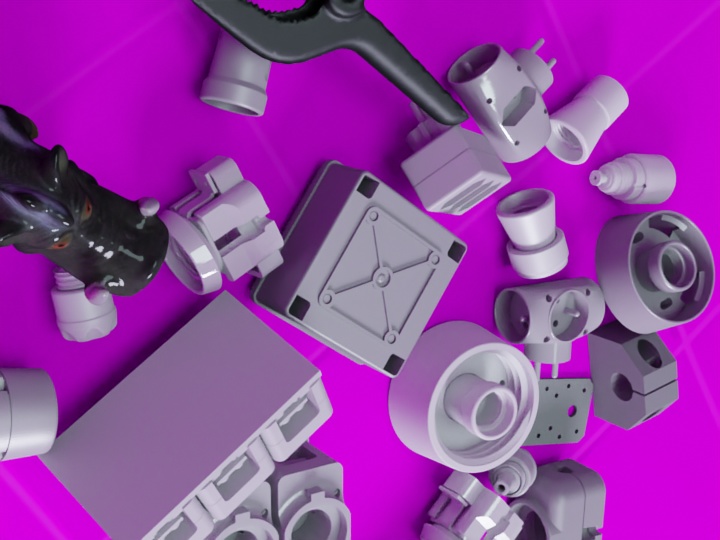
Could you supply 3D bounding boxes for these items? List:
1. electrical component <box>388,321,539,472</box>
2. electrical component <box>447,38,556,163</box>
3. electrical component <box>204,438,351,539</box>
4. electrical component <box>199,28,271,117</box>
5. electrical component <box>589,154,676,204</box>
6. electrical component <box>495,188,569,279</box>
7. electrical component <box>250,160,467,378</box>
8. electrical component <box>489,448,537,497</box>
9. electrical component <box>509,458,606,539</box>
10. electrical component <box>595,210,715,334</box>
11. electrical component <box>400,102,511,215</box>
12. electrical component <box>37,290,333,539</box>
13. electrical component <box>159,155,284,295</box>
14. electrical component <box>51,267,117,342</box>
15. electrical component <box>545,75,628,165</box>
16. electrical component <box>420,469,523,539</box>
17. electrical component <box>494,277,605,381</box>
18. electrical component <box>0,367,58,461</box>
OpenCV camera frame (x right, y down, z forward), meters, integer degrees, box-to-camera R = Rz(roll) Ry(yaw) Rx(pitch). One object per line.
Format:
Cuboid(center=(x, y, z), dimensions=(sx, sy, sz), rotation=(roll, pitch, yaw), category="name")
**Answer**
Cuboid(center=(0.082, 0.097, 0.794), dimensions=(0.108, 0.060, 0.108), rotation=(-7, 105, -28), category="electrical component")
Cuboid(center=(0.111, -0.131, 0.770), dimensions=(0.079, 0.043, 0.077), rotation=(-48, 122, -14), category="electrical component")
Cuboid(center=(-0.067, 0.220, 0.731), dimensions=(0.105, 0.060, 0.186), rotation=(-9, 107, -31), category="electrical component")
Cuboid(center=(-0.073, -0.121, 0.655), dimensions=(0.040, 0.040, 0.046), rotation=(15, 88, -35), category="electrical component")
Cuboid(center=(0.215, -0.072, 0.855), dimensions=(0.078, 0.040, 0.040), rotation=(-2, 103, -33), category="electrical component")
Cuboid(center=(0.130, -0.027, 0.808), dimensions=(0.045, 0.045, 0.055), rotation=(-32, 118, -23), category="electrical component")
Cuboid(center=(0.000, 0.000, 0.722), dimensions=(0.109, 0.056, 0.108), rotation=(33, 83, -35), category="electrical component")
Cuboid(center=(0.116, 0.160, 0.837), dimensions=(0.061, 0.035, 0.035), rotation=(-19, 118, -69), category="electrical component")
Cuboid(center=(0.159, 0.209, 0.880), dimensions=(0.059, 0.054, 0.095), rotation=(-6, 105, -32), category="electrical component")
Cuboid(center=(0.233, 0.001, 0.860), dimensions=(0.099, 0.064, 0.099), rotation=(5, 79, -27), category="electrical component")
Cuboid(center=(0.057, -0.083, 0.737), dimensions=(0.047, 0.076, 0.066), rotation=(-35, 167, 21), category="electrical component")
Cuboid(center=(-0.101, 0.100, 0.654), dimensions=(0.150, 0.089, 0.061), rotation=(-43, 150, -17), category="electrical component")
Cuboid(center=(-0.089, -0.022, 0.658), dimensions=(0.057, 0.058, 0.078), rotation=(-37, 119, -24), category="electrical component")
Cuboid(center=(-0.164, 0.009, 0.630), dimensions=(0.035, 0.035, 0.061), rotation=(-18, 109, -29), category="electrical component")
Cuboid(center=(0.173, -0.117, 0.817), dimensions=(0.065, 0.044, 0.044), rotation=(-45, 122, -21), category="electrical component")
Cuboid(center=(0.083, 0.198, 0.826), dimensions=(0.057, 0.058, 0.078), rotation=(-51, 123, -16), category="electrical component")
Cuboid(center=(0.147, 0.048, 0.838), dimensions=(0.077, 0.044, 0.079), rotation=(-7, 106, -32), category="electrical component")
Cuboid(center=(-0.203, 0.082, 0.611), dimensions=(0.047, 0.055, 0.055), rotation=(0, 102, -37), category="electrical component")
